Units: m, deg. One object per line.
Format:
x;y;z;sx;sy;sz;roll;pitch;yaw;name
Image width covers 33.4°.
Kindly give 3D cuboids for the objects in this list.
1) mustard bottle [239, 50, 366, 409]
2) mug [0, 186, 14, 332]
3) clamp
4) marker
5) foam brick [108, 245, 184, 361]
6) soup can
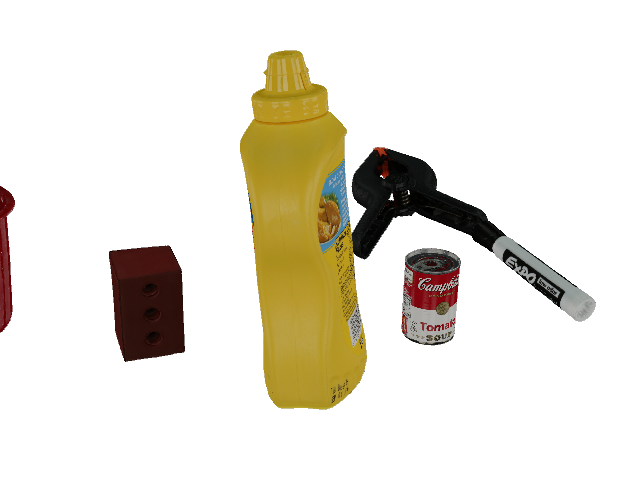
-0.010;-0.009;0.595;0.058;0.192;0.096;0;21;13;mustard bottle
-0.237;0.019;0.636;0.093;0.081;0.117;17;28;28;mug
0.083;-0.039;0.971;0.120;0.039;0.171;-1;33;-1;clamp
0.148;0.018;0.758;0.020;0.020;0.121;0;28;-33;marker
-0.143;0.050;0.879;0.053;0.078;0.051;-8;26;-16;foam brick
0.136;0.070;1.319;0.068;0.102;0.068;1;24;-1;soup can
